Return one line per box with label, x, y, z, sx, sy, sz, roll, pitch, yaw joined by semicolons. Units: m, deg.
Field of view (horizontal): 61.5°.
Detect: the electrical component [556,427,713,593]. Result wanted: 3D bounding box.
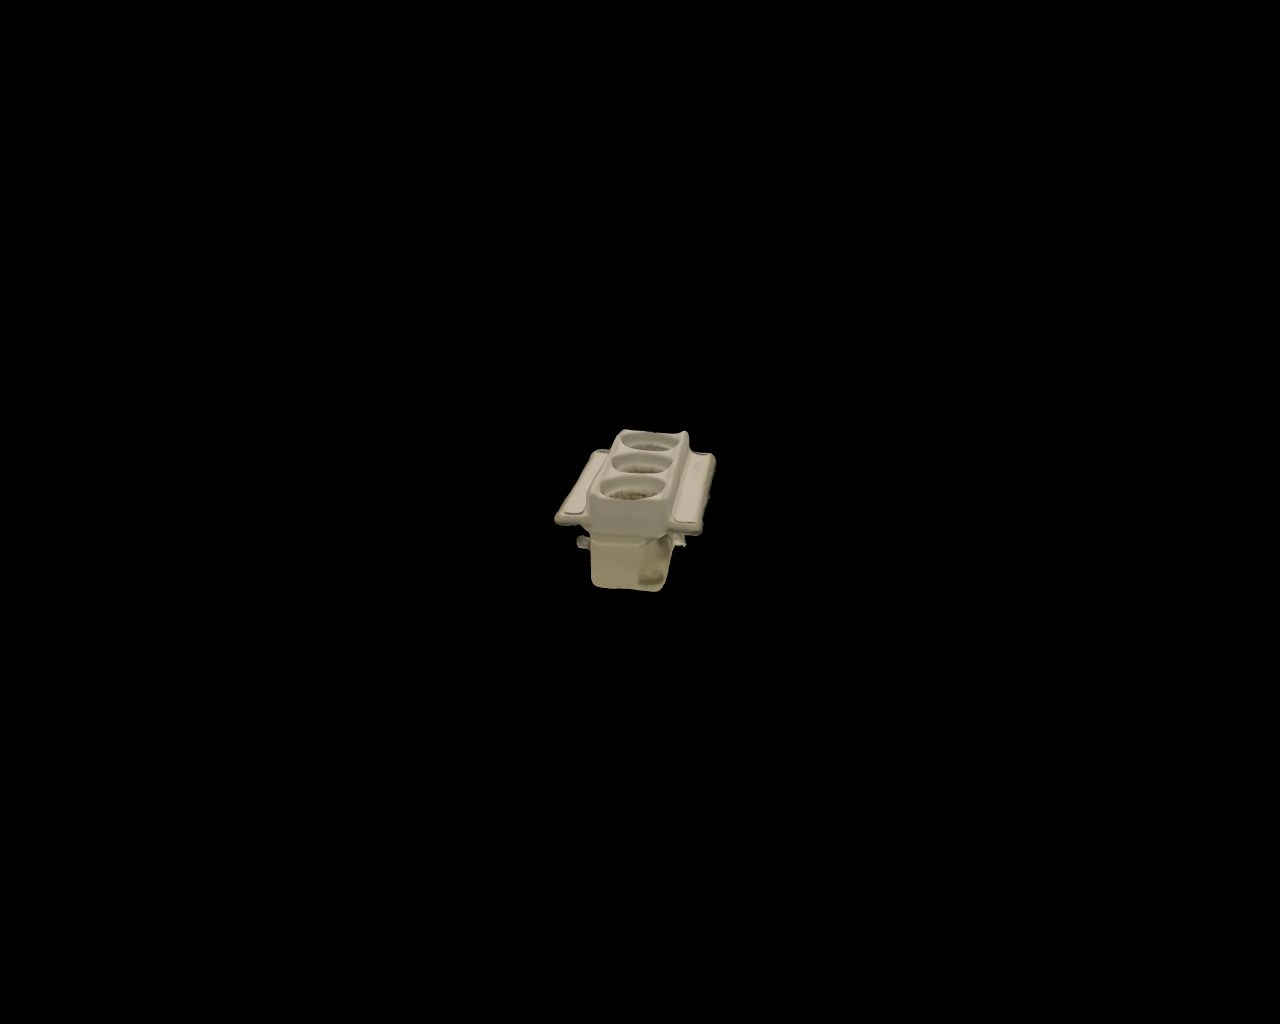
electrical component;0.001;-0.003;0.650;0.079;0.063;0.121;3;22;7
